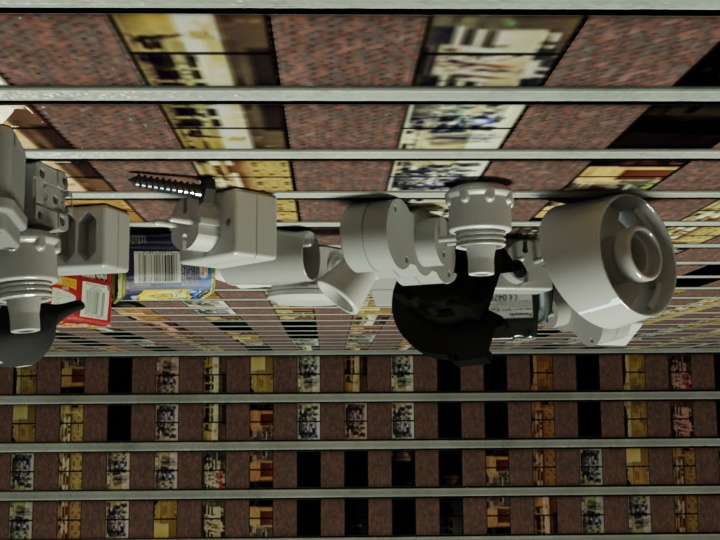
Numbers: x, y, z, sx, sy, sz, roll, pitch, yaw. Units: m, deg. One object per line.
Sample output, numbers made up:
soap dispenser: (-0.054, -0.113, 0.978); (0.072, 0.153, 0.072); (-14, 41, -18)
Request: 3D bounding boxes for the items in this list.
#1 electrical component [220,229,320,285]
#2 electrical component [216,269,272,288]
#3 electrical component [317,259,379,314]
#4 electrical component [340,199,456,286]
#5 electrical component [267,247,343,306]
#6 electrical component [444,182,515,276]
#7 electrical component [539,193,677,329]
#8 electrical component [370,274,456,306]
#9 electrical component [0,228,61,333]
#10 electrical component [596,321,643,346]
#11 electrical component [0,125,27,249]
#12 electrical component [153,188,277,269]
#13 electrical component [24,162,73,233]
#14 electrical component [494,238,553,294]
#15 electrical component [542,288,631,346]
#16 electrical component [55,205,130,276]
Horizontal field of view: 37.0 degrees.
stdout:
electrical component: (-0.071, -0.009, 0.941); (0.077, 0.044, 0.079); (-3, 172, 19)
electrical component: (-0.110, -0.003, 1.002); (0.078, 0.040, 0.040); (-4, 172, 32)
electrical component: (0.000, 0.000, 0.927); (0.044, 0.065, 0.044); (36, 164, 12)
electrical component: (0.047, -0.021, 0.820); (0.074, 0.052, 0.138); (-4, 171, 25)
electrical component: (-0.049, 0.007, 1.038); (0.080, 0.051, 0.080); (0, 173, 0)
electrical component: (0.082, -0.027, 0.732); (0.048, 0.062, 0.048); (0, 173, 0)
electrical component: (0.181, -0.007, 0.780); (0.099, 0.099, 0.064); (6, 164, -39)
electrical component: (0.059, 0.021, 1.003); (0.083, 0.075, 0.047); (-1, -149, 30)
electrical component: (-0.207, 0.007, 0.660); (0.048, 0.062, 0.048); (-6, 171, -1)
electrical component: (0.268, 0.026, 1.152); (0.047, 0.083, 0.075); (3, 134, -29)
electrical component: (-0.246, -0.045, 0.595); (0.113, 0.057, 0.078); (1, 173, -10)
electrical component: (-0.108, -0.030, 0.758); (0.077, 0.047, 0.066); (7, 169, -44)
electrical component: (-0.220, -0.043, 0.677); (0.064, 0.042, 0.081); (-6, 172, 12)
electrical component: (0.142, -0.006, 0.964); (0.066, 0.047, 0.077); (1, 173, -12)
electrical component: (0.209, 0.039, 1.119); (0.074, 0.052, 0.138); (-11, -159, -24)
electrical component: (-0.216, -0.019, 0.839); (0.083, 0.047, 0.076); (-3, 172, 17)
